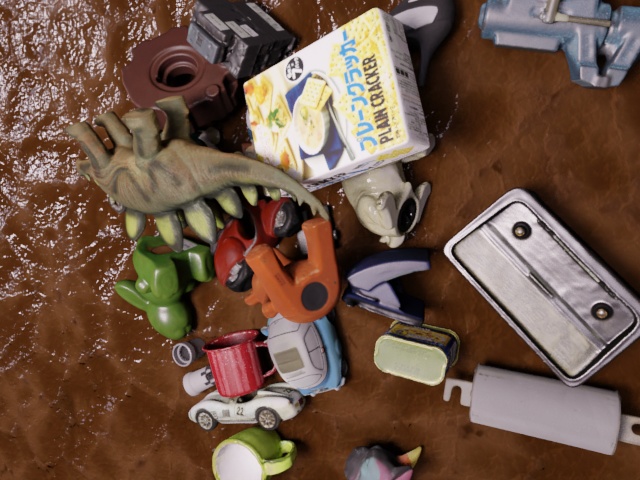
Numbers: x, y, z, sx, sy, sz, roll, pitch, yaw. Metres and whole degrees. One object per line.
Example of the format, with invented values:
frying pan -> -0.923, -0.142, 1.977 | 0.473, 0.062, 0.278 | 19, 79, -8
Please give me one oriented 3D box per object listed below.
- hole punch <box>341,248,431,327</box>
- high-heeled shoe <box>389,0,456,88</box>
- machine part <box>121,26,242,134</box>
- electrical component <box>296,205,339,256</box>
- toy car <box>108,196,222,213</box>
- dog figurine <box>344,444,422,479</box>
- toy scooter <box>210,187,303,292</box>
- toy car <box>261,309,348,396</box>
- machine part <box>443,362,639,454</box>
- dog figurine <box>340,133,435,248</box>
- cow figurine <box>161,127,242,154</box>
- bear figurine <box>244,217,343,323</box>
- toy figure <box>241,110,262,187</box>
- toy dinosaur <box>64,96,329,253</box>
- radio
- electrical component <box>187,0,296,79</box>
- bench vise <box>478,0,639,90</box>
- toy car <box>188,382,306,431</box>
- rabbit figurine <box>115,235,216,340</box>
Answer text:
hole punch -> 0.093, 0.049, 0.721 | 0.116, 0.142, 0.092 | 14, 103, 8
high-heeled shoe -> 0.056, -0.274, 0.732 | 0.249, 0.086, 0.145 | 5, 90, 22
machine part -> -0.211, -0.244, 0.815 | 0.179, 0.056, 0.179 | -2, 67, 4
electrical component -> -0.002, -0.002, 0.813 | 0.063, 0.021, 0.094 | -11, 91, 24
toy car -> -0.254, -0.060, 0.881 | 0.202, 0.089, 0.053 | 9, 118, 23
dog figurine -> 0.094, 0.402, 0.769 | 0.192, 0.108, 0.219 | 37, 106, 17
toy scooter -> -0.117, -0.017, 0.834 | 0.135, 0.075, 0.184 | 47, 112, 18
toy car -> -0.030, 0.160, 0.800 | 0.109, 0.103, 0.161 | -19, 86, 25
machine part -> 0.281, 0.210, 0.680 | 0.243, 0.079, 0.079 | 7, 99, 24
dog figurine -> 0.046, -0.090, 0.753 | 0.191, 0.121, 0.172 | 16, 99, 36
cow figurine -> -0.203, -0.147, 0.847 | 0.167, 0.098, 0.068 | 44, 116, 16
bear figurine -> -0.048, 0.040, 0.731 | 0.120, 0.196, 0.131 | -26, 107, -17
toy figure -> -0.088, -0.156, 0.819 | 0.064, 0.058, 0.154 | 28, 113, 59
toy dinosaur -> -0.197, -0.088, 0.725 | 0.472, 0.105, 0.198 | 4, 122, 38
radio -> 0.279, 0.050, 0.665 | 0.230, 0.073, 0.131 | 48, 111, 12
electrical component -> -0.121, -0.292, 0.772 | 0.115, 0.134, 0.058 | 45, 134, 17
bench vise -> 0.302, -0.295, 0.594 | 0.224, 0.129, 0.240 | 15, 109, 23
toy car -> -0.119, 0.265, 0.865 | 0.202, 0.073, 0.056 | -10, 95, 24
rabbit figurine -> -0.265, 0.087, 0.893 | 0.159, 0.121, 0.170 | 15, 117, 25
